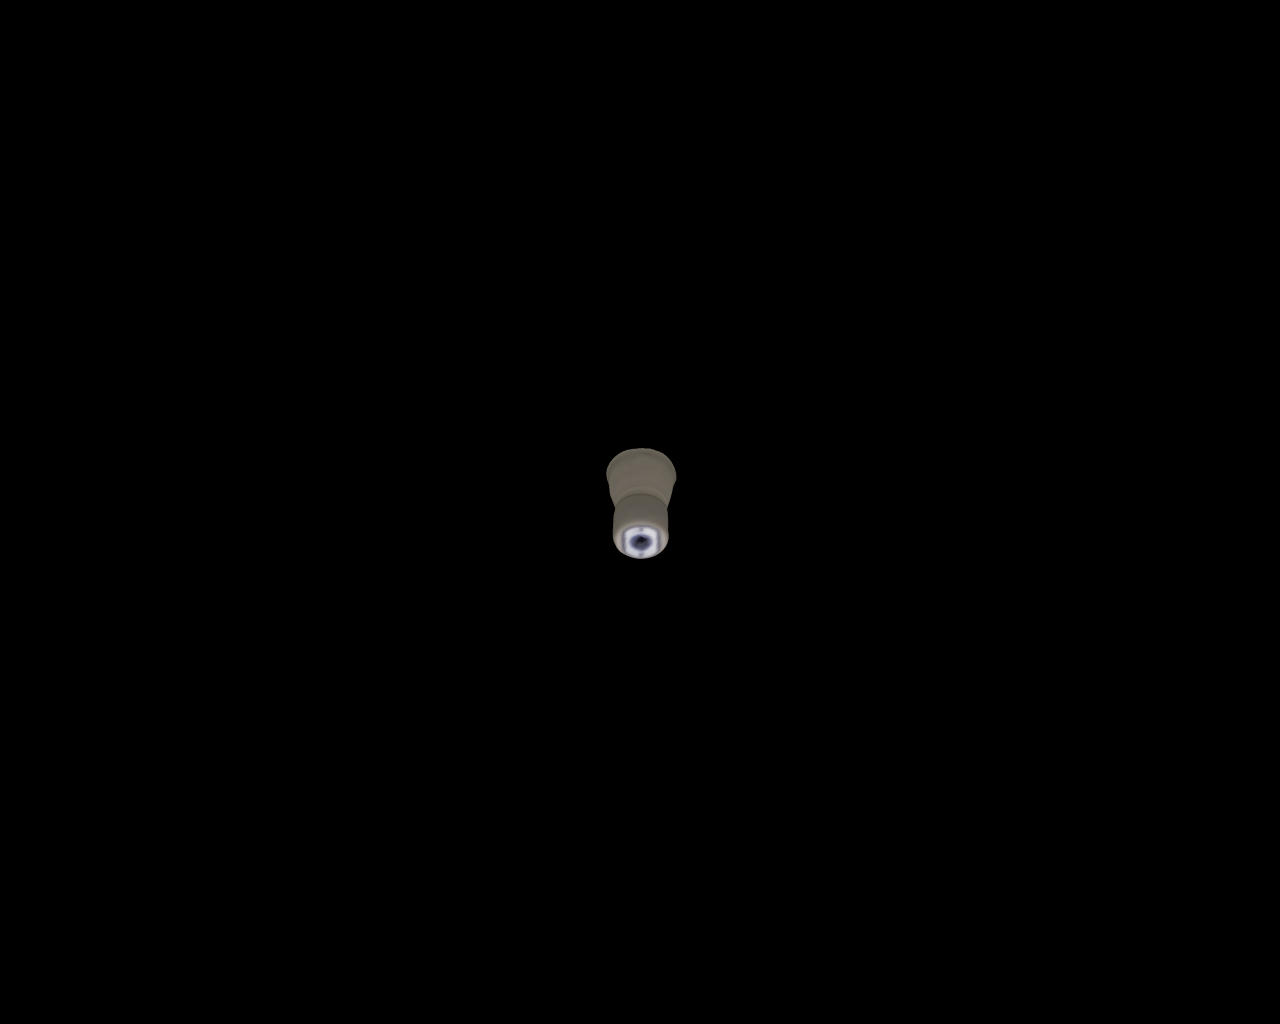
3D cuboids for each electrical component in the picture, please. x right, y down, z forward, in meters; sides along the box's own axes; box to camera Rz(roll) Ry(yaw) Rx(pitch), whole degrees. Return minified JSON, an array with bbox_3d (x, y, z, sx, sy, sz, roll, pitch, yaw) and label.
[{"bbox_3d":[0.001,-0.003,0.650,0.044,0.044,0.065,0,43,0],"label":"electrical component"}]
